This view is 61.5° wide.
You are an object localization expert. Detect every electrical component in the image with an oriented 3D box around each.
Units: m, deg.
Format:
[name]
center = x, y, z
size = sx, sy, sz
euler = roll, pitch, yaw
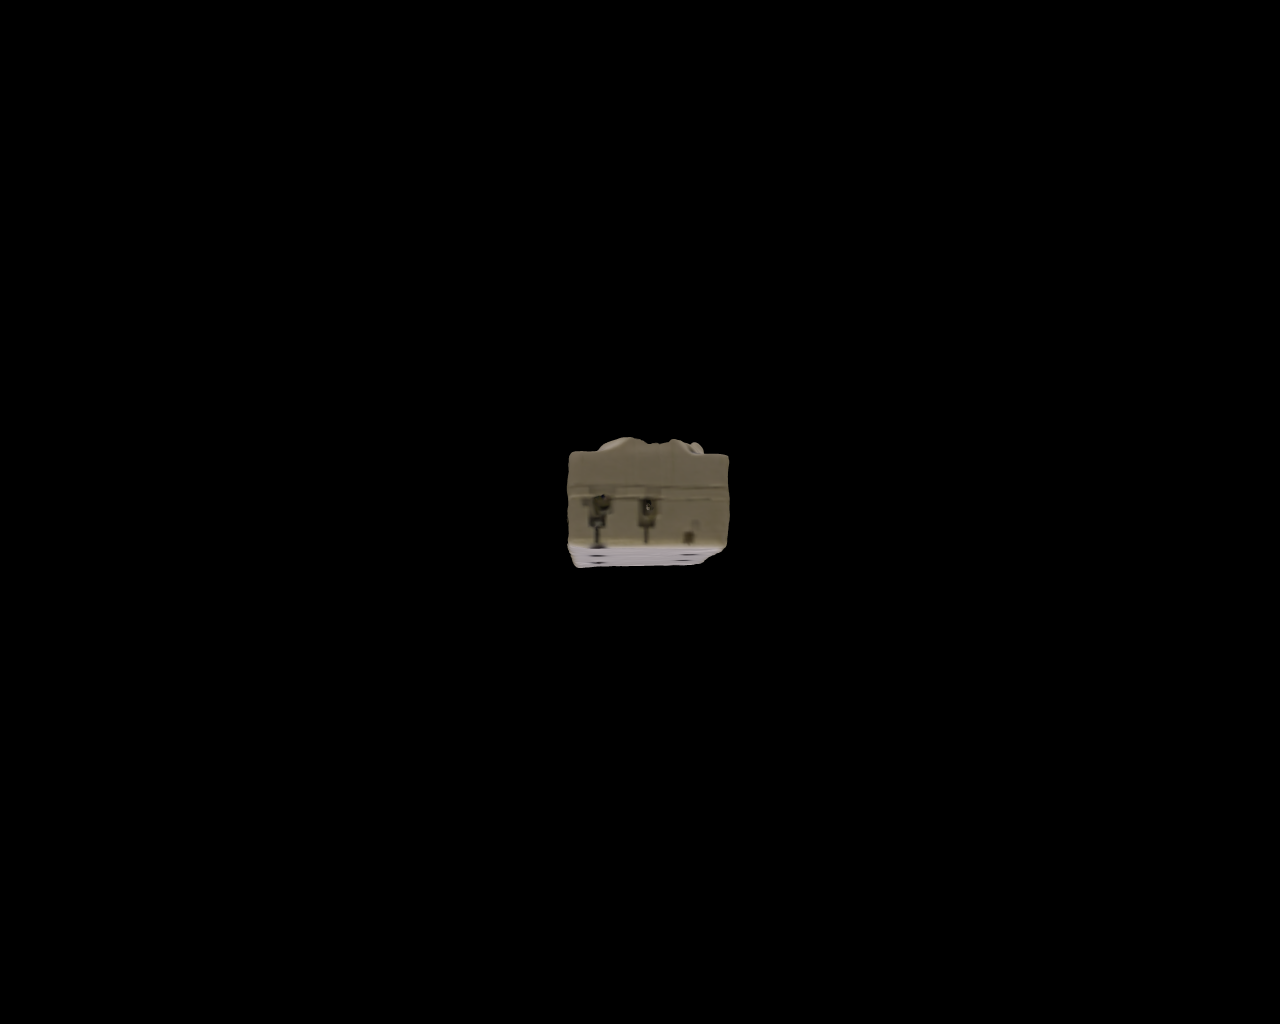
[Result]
[electrical component]
center = 0.001, -0.003, 0.650
size = 0.089, 0.061, 0.150
euler = 0, -7, -4
